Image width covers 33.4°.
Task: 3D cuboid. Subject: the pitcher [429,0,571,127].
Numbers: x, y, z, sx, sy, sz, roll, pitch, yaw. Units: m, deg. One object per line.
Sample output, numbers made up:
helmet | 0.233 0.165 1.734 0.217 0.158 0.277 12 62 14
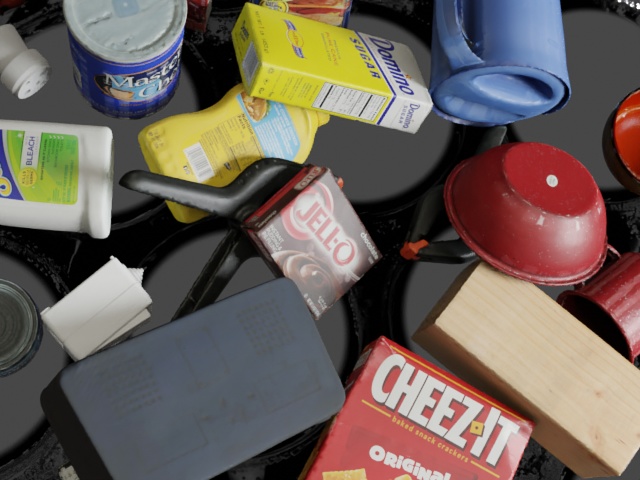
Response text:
pitcher | 0.165 -0.244 1.030 0.145 0.149 0.243 4 72 -8

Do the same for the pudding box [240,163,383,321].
pudding box | -0.006 0.001 0.962 0.090 0.039 0.113 -43 124 -16

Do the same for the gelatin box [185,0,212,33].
gelatin box | -0.139 -0.231 1.002 0.073 0.089 0.030 15 77 -5

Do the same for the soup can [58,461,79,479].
soup can | -0.167 0.222 0.892 0.068 0.068 0.102 -26 81 -15

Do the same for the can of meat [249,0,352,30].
can of meat | -0.019 -0.225 1.015 0.102 0.084 0.057 -3 54 -10

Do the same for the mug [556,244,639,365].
mug | 0.275 0.055 0.995 0.081 0.093 0.117 -34 91 -21

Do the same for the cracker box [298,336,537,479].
cracker box | 0.069 0.216 0.930 0.164 0.072 0.213 29 72 -1

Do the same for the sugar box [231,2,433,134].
sugar box | 0.012 -0.158 0.985 0.176 0.048 0.093 7 45 -24

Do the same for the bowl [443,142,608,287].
bowl | 0.196 -0.037 0.961 0.162 0.055 0.162 10 48 -12

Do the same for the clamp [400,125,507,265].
clamp | 0.156 -0.022 1.023 0.171 0.039 0.120 -41 80 -19

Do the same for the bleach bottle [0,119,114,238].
bleach bottle | -0.312 -0.057 0.944 0.250 0.068 0.102 2 76 -6

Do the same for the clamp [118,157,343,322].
clamp | -0.071 -0.007 0.965 0.209 0.036 0.164 -18 116 -27

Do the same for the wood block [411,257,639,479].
wood block | 0.197 0.114 0.967 0.206 0.091 0.090 39 73 2

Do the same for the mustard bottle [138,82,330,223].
mustard bottle | -0.065 -0.097 0.993 0.191 0.058 0.096 -28 100 -15

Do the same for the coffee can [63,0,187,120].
coffee can | -0.173 -0.180 0.956 0.102 0.140 0.103 2 75 -9

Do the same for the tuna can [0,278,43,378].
tuna can | -0.286 0.076 0.928 0.086 0.034 0.086 2 76 -8
